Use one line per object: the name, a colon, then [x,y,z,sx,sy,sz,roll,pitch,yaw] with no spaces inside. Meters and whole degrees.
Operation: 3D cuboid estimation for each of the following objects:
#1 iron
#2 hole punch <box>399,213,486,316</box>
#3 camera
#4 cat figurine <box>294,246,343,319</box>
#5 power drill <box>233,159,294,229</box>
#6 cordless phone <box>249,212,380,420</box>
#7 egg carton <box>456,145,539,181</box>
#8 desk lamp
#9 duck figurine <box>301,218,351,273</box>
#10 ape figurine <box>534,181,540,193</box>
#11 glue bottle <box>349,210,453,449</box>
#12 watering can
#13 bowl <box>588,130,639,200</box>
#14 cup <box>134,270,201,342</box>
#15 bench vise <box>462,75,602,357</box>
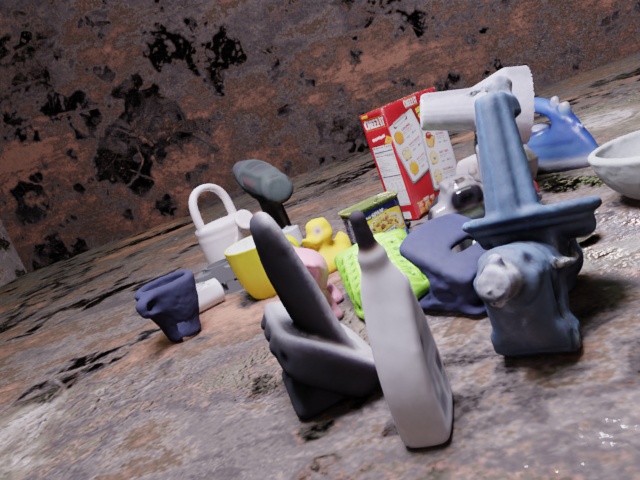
iron: [0.413,-0.206,1.069,0.119,0.141,0.257,-25,13,-17]
hole punch: [0.156,0.020,0.616,0.109,0.091,0.100,-29,14,-33]
camera: [0.214,-0.050,0.807,0.143,0.101,0.137,-20,12,2]
cat figurine: [-0.018,0.047,0.723,0.067,0.118,0.128,-20,12,3]
power drill: [-0.097,-0.058,1.104,0.076,0.208,0.229,-25,13,-20]
cordless phone: [-0.019,0.053,0.535,0.094,0.185,0.147,-23,12,-12]
egg carton: [0.322,-0.129,1.056,0.107,0.069,0.150,-25,13,-19]
desk lamp: [0.254,-0.151,0.915,0.203,0.214,0.118,-18,12,11]
duck figurine: [0.009,0.003,0.951,0.077,0.086,0.105,-9,16,43]
ape figurine: [0.278,-0.080,0.854,0.076,0.092,0.077,-30,15,-37]
glue bottle: [0.055,0.058,0.417,0.037,0.173,0.078,-16,13,20]
watering can: [-0.183,-0.018,1.106,0.172,0.194,0.101,-14,14,27]
bowl: [0.425,-0.092,0.704,0.167,0.075,0.167,-20,12,5]
cup: [-0.222,0.108,0.852,0.091,0.095,0.118,-16,13,20]
bench vise: [0.177,-0.028,0.483,0.121,0.220,0.207,-17,13,17]
